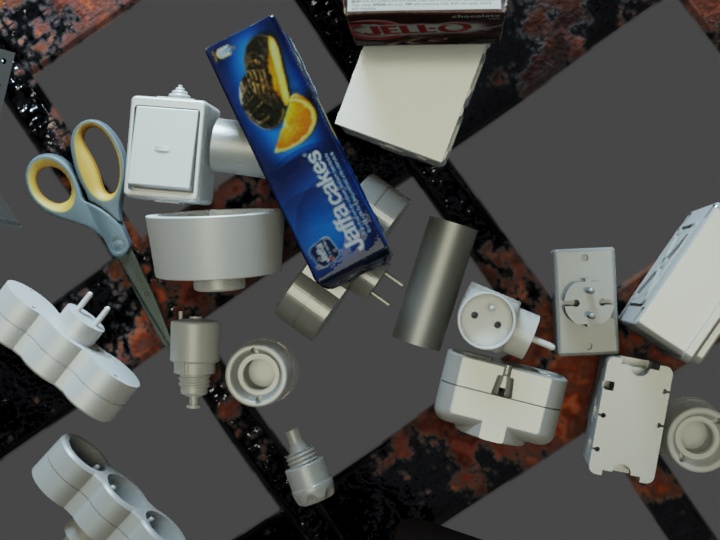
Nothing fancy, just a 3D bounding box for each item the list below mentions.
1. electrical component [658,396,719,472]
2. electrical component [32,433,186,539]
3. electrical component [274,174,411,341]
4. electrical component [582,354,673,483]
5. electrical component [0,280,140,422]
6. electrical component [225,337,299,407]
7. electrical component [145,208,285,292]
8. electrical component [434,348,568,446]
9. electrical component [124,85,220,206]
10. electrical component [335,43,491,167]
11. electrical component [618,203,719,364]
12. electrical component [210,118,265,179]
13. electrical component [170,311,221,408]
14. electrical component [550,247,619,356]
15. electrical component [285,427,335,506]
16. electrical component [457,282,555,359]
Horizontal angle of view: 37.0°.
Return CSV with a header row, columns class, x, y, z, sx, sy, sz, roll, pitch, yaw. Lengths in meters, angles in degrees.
class,x,y,z,sx,sy,sz,roll,pitch,yaw
electrical component,0.260,0.128,0.837,0.055,0.047,0.055,0,90,5
electrical component,-0.215,0.206,0.877,0.138,0.052,0.073,43,94,3
electrical component,0.000,0.000,0.856,0.074,0.052,0.138,35,93,4
electrical component,0.206,0.113,0.837,0.050,0.056,0.089,10,91,5
electrical component,-0.235,0.053,0.878,0.138,0.052,0.073,39,93,4
electrical component,-0.080,0.083,0.867,0.055,0.047,0.055,0,90,5
electrical component,-0.111,-0.015,0.842,0.108,0.108,0.060,-2,96,5
electrical component,0.109,0.102,0.847,0.095,0.054,0.059,14,92,5
electrical component,-0.151,-0.102,0.865,0.062,0.061,0.096,5,91,5
electrical component,0.050,-0.166,0.846,0.089,0.062,0.150,21,92,5
electrical component,0.250,0.010,0.807,0.056,0.109,0.108,34,93,6
electrical component,-0.076,-0.095,0.867,0.081,0.043,0.043,8,91,5
electrical component,-0.134,0.073,0.875,0.040,0.040,0.078,1,91,5
electrical component,0.175,0.025,0.829,0.047,0.076,0.083,-2,90,5
electrical component,-0.045,0.158,0.871,0.035,0.035,0.061,-21,86,5
electrical component,0.114,0.044,0.834,0.079,0.077,0.044,23,92,4
